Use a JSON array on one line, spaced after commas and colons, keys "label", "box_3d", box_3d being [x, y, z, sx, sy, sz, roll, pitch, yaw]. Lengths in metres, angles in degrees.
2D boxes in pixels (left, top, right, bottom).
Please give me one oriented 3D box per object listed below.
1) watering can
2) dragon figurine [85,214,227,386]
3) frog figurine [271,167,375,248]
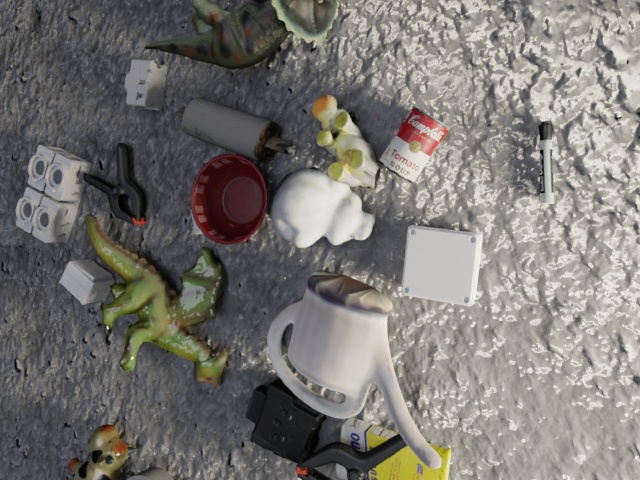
[{"label": "watering can", "box_3d": [0.057, 0.180, 0.808, 0.350, 0.104, 0.223, 20, 98, 34]}, {"label": "dragon figurine", "box_3d": [-0.294, 0.096, 0.988, 0.242, 0.121, 0.413, -23, 83, 4]}, {"label": "frog figurine", "box_3d": [0.003, -0.042, 0.839, 0.161, 0.121, 0.138, 36, 84, 30]}]
